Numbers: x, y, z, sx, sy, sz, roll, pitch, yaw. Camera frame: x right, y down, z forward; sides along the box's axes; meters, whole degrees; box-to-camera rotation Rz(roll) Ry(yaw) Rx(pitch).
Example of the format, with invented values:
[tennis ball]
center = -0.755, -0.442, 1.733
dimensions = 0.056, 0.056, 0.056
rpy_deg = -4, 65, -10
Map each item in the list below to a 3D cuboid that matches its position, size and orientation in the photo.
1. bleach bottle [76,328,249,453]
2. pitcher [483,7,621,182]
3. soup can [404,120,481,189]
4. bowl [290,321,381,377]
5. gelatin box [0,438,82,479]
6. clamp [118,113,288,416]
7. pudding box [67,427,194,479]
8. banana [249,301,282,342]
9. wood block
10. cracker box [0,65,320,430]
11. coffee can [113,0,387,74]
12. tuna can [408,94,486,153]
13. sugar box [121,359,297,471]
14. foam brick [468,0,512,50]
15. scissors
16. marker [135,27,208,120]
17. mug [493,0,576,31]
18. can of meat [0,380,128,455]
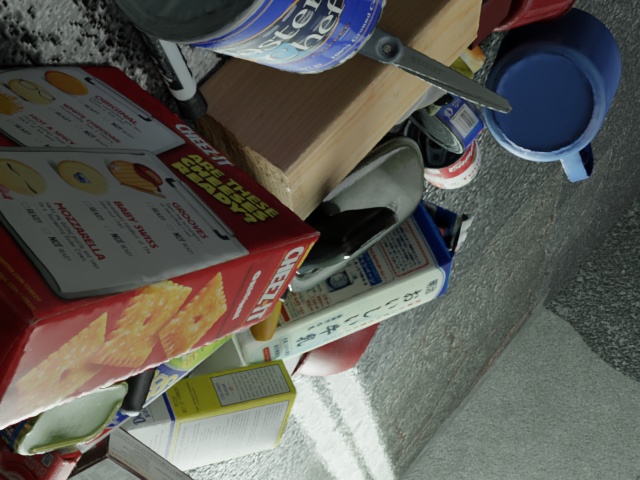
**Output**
[bleach bottle]
center = -0.160, 0.106, 0.799
dimensions = 0.250, 0.068, 0.102
rpy_deg = -42, 156, -22
[pitcher]
center = 0.229, -0.142, 1.039
dimensions = 0.145, 0.149, 0.242
rpy_deg = -63, 174, 22
[soup can]
center = 0.128, -0.095, 1.104
dimensions = 0.068, 0.068, 0.102
rpy_deg = -53, 162, 1
[bowl]
center = 0.028, 0.084, 1.125
dimensions = 0.162, 0.055, 0.162
rpy_deg = -62, -177, 5
[gelatin box]
center = -0.211, 0.144, 0.705
dimensions = 0.073, 0.089, 0.030
rpy_deg = -55, 161, 10
[clamp]
center = -0.084, 0.001, 0.727
dimensions = 0.164, 0.036, 0.210
rpy_deg = -31, 133, -40
[pudding box]
center = -0.167, 0.201, 0.860
dimensions = 0.090, 0.039, 0.113
rpy_deg = -30, 131, 17
[banana]
center = -0.019, -0.012, 0.897
dimensions = 0.197, 0.070, 0.037
rpy_deg = -56, 170, -9
[wood block]
center = 0.015, -0.122, 0.752
dimensions = 0.206, 0.091, 0.090
rpy_deg = -47, 161, -16
[cracker box]
center = -0.125, -0.010, 0.512
dimensions = 0.213, 0.164, 0.072
rpy_deg = -17, 143, -59
[coffee can]
center = -0.035, -0.147, 0.568
dimensions = 0.103, 0.103, 0.140
rpy_deg = -58, 161, 15
[tuna can]
center = 0.111, -0.119, 0.990
dimensions = 0.033, 0.086, 0.086
rpy_deg = -49, 161, -4
[sugar box]
center = -0.115, 0.159, 0.922
dimensions = 0.176, 0.048, 0.093
rpy_deg = -6, 139, -24
[foam brick]
center = 0.109, -0.200, 0.851
dimensions = 0.051, 0.078, 0.053
rpy_deg = -46, 160, -22
[scissors]
center = 0.039, -0.143, 0.680
dimensions = 0.016, 0.201, 0.096
rpy_deg = -126, -135, -72
[marker]
center = -0.089, -0.106, 0.637
dimensions = 0.020, 0.020, 0.121
rpy_deg = -48, 158, -13
[mug]
center = 0.171, -0.236, 0.919
dimensions = 0.081, 0.093, 0.117
rpy_deg = -25, 144, -45
[can of meat]
center = -0.182, 0.087, 0.679
dimensions = 0.057, 0.084, 0.102
rpy_deg = -56, 161, 11
